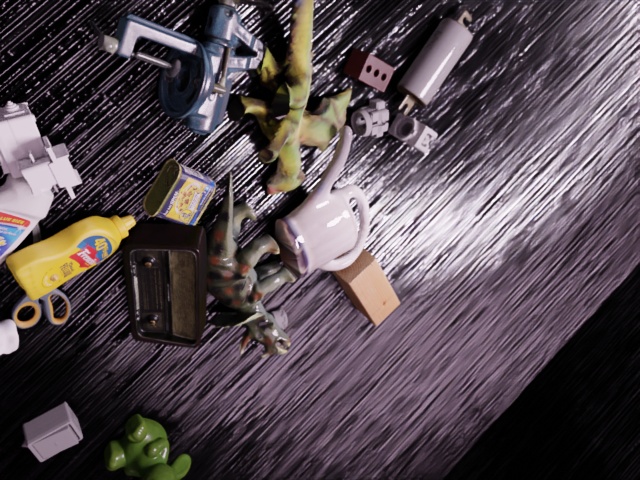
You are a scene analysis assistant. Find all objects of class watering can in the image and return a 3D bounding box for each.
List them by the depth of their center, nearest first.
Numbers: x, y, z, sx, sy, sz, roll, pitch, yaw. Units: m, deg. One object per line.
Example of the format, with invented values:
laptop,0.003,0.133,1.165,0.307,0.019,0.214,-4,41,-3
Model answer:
watering can,0.003,-0.054,1.065,0.226,0.105,0.339,-30,133,-20

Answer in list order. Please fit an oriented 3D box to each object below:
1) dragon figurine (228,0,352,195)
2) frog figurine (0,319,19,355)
dragon figurine,-0.027,-0.258,0.937,0.243,0.123,0.405,-5,124,-57
frog figurine,-0.544,0.172,0.768,0.159,0.123,0.137,10,92,-30
